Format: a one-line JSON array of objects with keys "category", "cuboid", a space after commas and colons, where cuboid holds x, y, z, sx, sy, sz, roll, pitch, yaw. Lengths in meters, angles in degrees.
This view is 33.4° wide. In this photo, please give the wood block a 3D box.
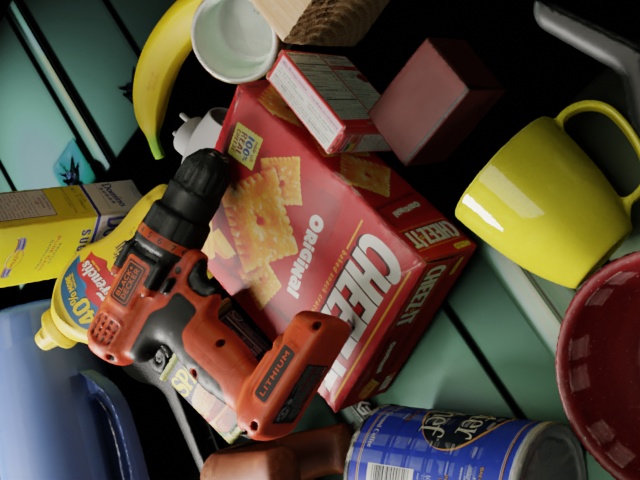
[{"category": "wood block", "cuboid": [-0.033, -0.251, 0.813, 0.206, 0.090, 0.091, 53, 125, 22]}]

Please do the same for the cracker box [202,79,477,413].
[{"category": "cracker box", "cuboid": [-0.005, 0.001, 0.832, 0.214, 0.071, 0.164, 46, 129, 26]}]

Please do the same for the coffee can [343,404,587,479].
[{"category": "coffee can", "cuboid": [0.102, 0.173, 0.755, 0.141, 0.102, 0.103, -1, 96, 40]}]

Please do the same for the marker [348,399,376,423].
[{"category": "marker", "cuboid": [0.032, 0.133, 0.863, 0.121, 0.020, 0.020, 49, 124, 24]}]

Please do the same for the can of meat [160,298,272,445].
[{"category": "can of meat", "cuboid": [-0.075, 0.110, 0.879, 0.084, 0.057, 0.102, 44, 140, 7]}]

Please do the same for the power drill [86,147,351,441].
[{"category": "power drill", "cuboid": [-0.071, 0.045, 0.795, 0.188, 0.057, 0.184, 33, 99, 27]}]

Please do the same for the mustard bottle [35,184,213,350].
[{"category": "mustard bottle", "cuboid": [-0.185, 0.041, 0.965, 0.192, 0.058, 0.096, -37, 65, 16]}]

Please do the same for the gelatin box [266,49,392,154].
[{"category": "gelatin box", "cuboid": [0.012, -0.104, 0.805, 0.089, 0.073, 0.030, 52, 126, 26]}]

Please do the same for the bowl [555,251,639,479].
[{"category": "bowl", "cuboid": [0.231, 0.081, 0.663, 0.162, 0.055, 0.162, 7, 101, 39]}]

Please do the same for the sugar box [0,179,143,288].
[{"category": "sugar box", "cuboid": [-0.248, -0.004, 0.975, 0.048, 0.175, 0.093, 55, 127, 23]}]

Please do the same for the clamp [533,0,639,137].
[{"category": "clamp", "cuboid": [0.220, -0.119, 0.653, 0.171, 0.039, 0.120, 55, 130, 12]}]

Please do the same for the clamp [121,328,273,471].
[{"category": "clamp", "cuboid": [-0.137, 0.117, 0.991, 0.210, 0.036, 0.165, 27, 113, 30]}]

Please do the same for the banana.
[{"category": "banana", "cuboid": [-0.120, -0.166, 0.937, 0.069, 0.037, 0.198, 38, 122, 8]}]

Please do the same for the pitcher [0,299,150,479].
[{"category": "pitcher", "cuboid": [-0.249, 0.181, 1.042, 0.145, 0.149, 0.243, 121, 136, -81]}]

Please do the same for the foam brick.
[{"category": "foam brick", "cuboid": [0.083, -0.098, 0.764, 0.051, 0.052, 0.078, 54, 125, 21]}]
